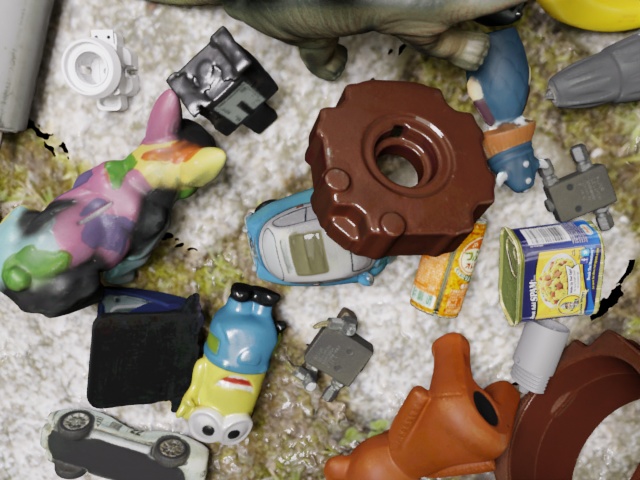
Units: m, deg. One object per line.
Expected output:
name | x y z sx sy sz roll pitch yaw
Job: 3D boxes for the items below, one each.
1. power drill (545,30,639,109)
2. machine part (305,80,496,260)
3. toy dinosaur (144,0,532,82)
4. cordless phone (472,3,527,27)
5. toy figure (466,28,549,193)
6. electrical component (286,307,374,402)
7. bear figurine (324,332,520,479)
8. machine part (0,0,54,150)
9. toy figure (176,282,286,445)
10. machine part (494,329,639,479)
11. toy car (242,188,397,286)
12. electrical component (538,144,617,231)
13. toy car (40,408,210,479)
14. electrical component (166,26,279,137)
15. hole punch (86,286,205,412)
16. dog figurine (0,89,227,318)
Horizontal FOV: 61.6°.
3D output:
power drill | 0.352 -0.107 0.500 0.232 0.086 0.207 -26 91 7
machine part | 0.073 -0.067 0.489 0.179 0.056 0.179 5 65 -11
toy dinosaur | -0.019 -0.211 0.443 0.472 0.198 0.105 10 92 36
cordless phone | 0.124 -0.293 0.483 0.184 0.089 0.146 28 105 10
toy figure | 0.178 -0.121 0.517 0.064 0.058 0.154 -10 106 13
electrical component | 0.013 0.126 0.590 0.078 0.045 0.102 40 103 -3
bear figurine | 0.108 0.214 0.581 0.120 0.132 0.196 42 121 -4
machine part | -0.317 -0.198 0.532 0.079 0.079 0.243 20 104 0
toy figure | -0.091 0.135 0.585 0.082 0.089 0.180 16 94 8
machine part | 0.268 0.202 0.505 0.087 0.201 0.201 32 103 -5
toy car | -0.001 -0.002 0.535 0.162 0.103 0.109 -9 101 5
electrical component | 0.260 -0.046 0.543 0.063 0.021 0.094 -25 100 10
toy car | -0.231 0.252 0.634 0.202 0.056 0.073 15 110 3
electrical component | -0.080 -0.140 0.509 0.075 0.119 0.048 -40 80 13
hole punch | -0.196 0.114 0.595 0.116 0.092 0.142 5 102 -27
dog figurine | -0.190 -0.038 0.511 0.219 0.191 0.108 -40 90 27
